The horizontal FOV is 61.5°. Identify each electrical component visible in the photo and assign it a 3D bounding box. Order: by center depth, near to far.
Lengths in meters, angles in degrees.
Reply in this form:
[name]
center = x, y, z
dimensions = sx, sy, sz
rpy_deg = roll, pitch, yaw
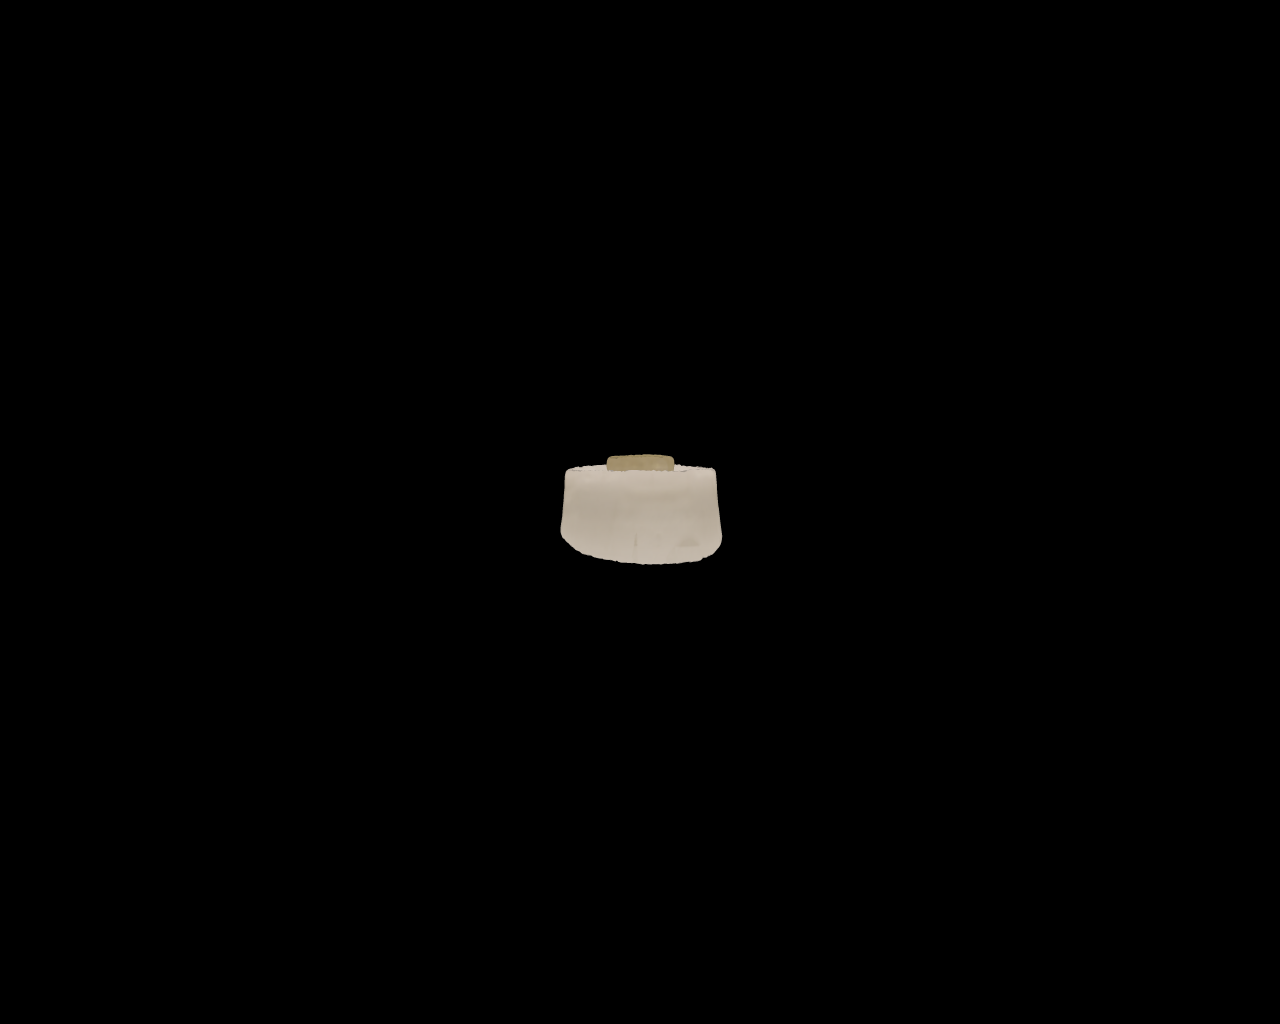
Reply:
[electrical component]
center = 0.001, -0.003, 0.650
dimensions = 0.099, 0.064, 0.099
rpy_deg = 0, 4, 0
